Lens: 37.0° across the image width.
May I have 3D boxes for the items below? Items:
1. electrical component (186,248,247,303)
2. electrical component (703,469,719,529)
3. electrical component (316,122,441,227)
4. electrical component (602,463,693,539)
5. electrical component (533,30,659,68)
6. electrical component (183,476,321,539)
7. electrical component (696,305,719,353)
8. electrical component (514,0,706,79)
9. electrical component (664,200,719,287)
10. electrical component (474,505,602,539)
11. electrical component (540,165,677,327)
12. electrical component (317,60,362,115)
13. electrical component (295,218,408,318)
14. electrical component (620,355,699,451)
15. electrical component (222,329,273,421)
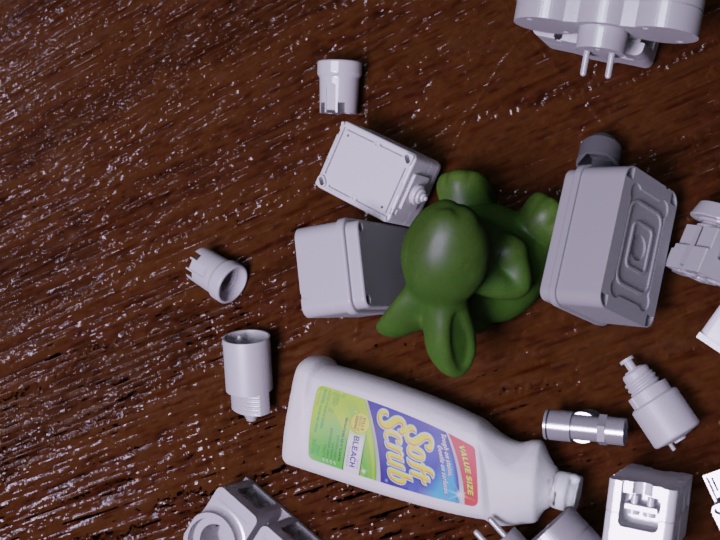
[{"bbox_3d":[-0.135,0.004,1.009,0.046,0.040,0.040,30,100,29],"label":"electrical component"},{"bbox_3d":[0.289,0.184,0.795,0.042,0.064,0.081,-28,77,22],"label":"electrical component"},{"bbox_3d":[0.023,-0.079,0.924,0.096,0.061,0.061,29,101,28],"label":"electrical component"},{"bbox_3d":[0.218,0.183,0.813,0.050,0.089,0.055,7,91,25],"label":"electrical component"},{"bbox_3d":[0.193,-0.197,0.858,0.089,0.056,0.050,18,95,24],"label":"electrical component"},{"bbox_3d":[-0.126,0.298,0.980,0.105,0.060,0.186,36,102,21],"label":"electrical component"},{"bbox_3d":[0.340,0.075,0.753,0.186,0.105,0.060,37,102,21],"label":"electrical component"},{"bbox_3d":[0.182,-0.180,0.801,0.138,0.052,0.073,11,92,24],"label":"electrical component"},{"bbox_3d":[0.269,-0.020,0.818,0.048,0.066,0.055,23,89,-18],"label":"electrical component"},{"bbox_3d":[0.121,0.228,0.847,0.073,0.052,0.138,47,122,14],"label":"electrical component"},{"bbox_3d":[0.191,-0.018,0.826,0.057,0.078,0.113,4,76,48],"label":"electrical component"},{"bbox_3d":[-0.019,-0.163,0.963,0.040,0.040,0.046,4,96,24],"label":"electrical component"},{"bbox_3d":[0.000,0.000,0.907,0.057,0.113,0.078,-9,84,27],"label":"electrical component"},{"bbox_3d":[0.230,0.102,0.838,0.040,0.040,0.078,-37,73,19],"label":"electrical component"},{"bbox_3d":[-0.102,0.099,0.984,0.043,0.043,0.081,5,106,24],"label":"electrical component"}]
